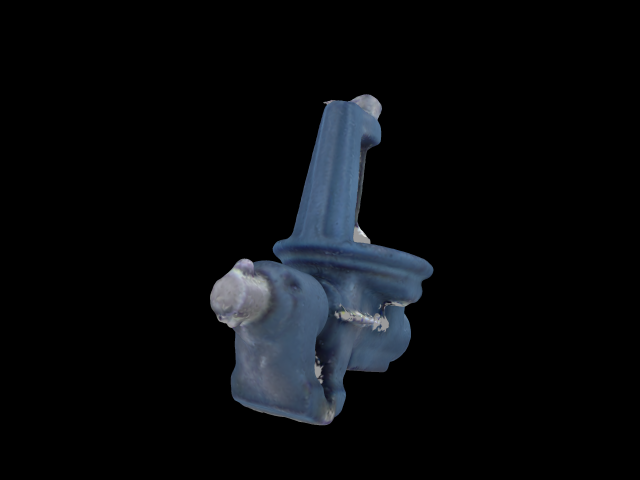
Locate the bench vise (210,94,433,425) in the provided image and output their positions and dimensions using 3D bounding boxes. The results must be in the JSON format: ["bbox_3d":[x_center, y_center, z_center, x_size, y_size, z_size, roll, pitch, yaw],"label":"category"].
[{"bbox_3d":[0.015,0.002,0.397,0.121,0.220,0.208,1,5,14],"label":"bench vise"}]
